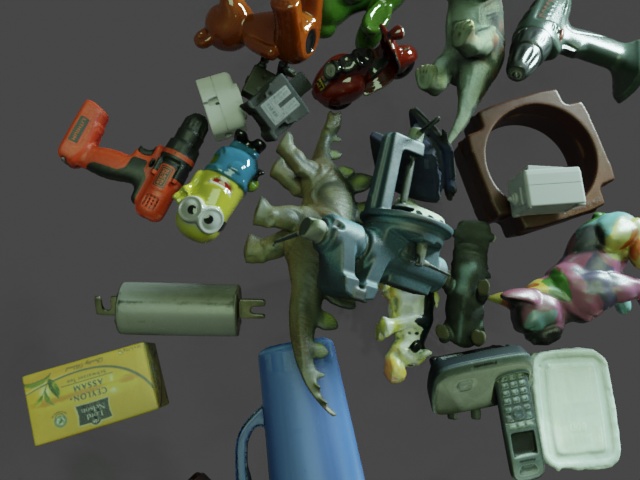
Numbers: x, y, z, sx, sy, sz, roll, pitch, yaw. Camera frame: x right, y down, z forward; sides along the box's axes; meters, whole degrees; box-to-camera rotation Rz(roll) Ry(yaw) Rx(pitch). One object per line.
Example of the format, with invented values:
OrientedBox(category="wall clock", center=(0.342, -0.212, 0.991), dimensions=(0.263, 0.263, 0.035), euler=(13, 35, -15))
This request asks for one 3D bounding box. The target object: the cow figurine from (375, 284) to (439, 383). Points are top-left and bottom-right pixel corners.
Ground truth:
OrientedBox(category="cow figurine", center=(0.131, 0.124, 0.794), dimensions=(0.098, 0.068, 0.167), euler=(-1, 80, -9))

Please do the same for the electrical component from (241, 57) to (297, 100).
OrientedBox(category="electrical component", center=(-0.080, -0.245, 0.860), dimensions=(0.078, 0.045, 0.102), euler=(33, 76, -11))

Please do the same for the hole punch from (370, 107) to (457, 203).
OrientedBox(category="hole punch", center=(0.140, -0.116, 0.803), dimensions=(0.092, 0.142, 0.116), euler=(-28, 51, -8))

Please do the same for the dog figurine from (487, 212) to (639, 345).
OrientedBox(category="dog figurine", center=(0.363, 0.056, 0.797), dimensions=(0.219, 0.108, 0.191), euler=(-4, 82, -1))

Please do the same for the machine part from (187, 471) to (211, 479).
OrientedBox(category="machine part", center=(-0.123, 0.375, 0.682), dimensions=(0.179, 0.179, 0.056), euler=(44, 80, 6))

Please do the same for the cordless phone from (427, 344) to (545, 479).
OrientedBox(category="cordless phone", center=(0.230, 0.243, 0.744), dimensions=(0.147, 0.088, 0.184), euler=(-10, 83, -6))

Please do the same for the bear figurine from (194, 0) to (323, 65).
OrientedBox(category="bear figurine", center=(-0.098, -0.344, 0.823), dimensions=(0.196, 0.131, 0.120), euler=(23, 54, 16))

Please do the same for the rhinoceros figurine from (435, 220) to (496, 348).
OrientedBox(category="rhinoceros figurine", center=(0.220, 0.065, 0.789), dimensions=(0.073, 0.112, 0.190), euler=(5, 92, 27))

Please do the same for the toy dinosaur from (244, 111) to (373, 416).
OrientedBox(category="toy dinosaur", center=(-0.002, -0.002, 0.761), dimensions=(0.199, 0.105, 0.471), euler=(15, 61, -4))

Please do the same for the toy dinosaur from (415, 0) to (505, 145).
OrientedBox(category="toy dinosaur", center=(0.247, -0.332, 0.858), dimensions=(0.192, 0.131, 0.404), euler=(2, 94, -37))

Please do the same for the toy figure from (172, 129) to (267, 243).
OrientedBox(category="toy figure", center=(-0.147, -0.077, 0.813), dimensions=(0.082, 0.089, 0.180), euler=(23, 69, 16))

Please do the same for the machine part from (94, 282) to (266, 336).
OrientedBox(category="machine part", center=(-0.201, 0.101, 0.776), dimensions=(0.243, 0.079, 0.079), euler=(1, 79, -3))

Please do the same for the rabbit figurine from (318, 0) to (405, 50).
OrientedBox(category="rabbit figurine", center=(0.066, -0.393, 0.861), dimensions=(0.170, 0.121, 0.159), euler=(-9, 85, -2))

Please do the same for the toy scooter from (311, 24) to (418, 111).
OrientedBox(category="toy scooter", center=(0.073, -0.273, 0.832), dimensions=(0.184, 0.135, 0.075), euler=(-24, 82, -6))

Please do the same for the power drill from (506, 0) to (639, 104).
OrientedBox(category="power drill", center=(0.406, -0.295, 0.858), dimensions=(0.207, 0.086, 0.232), euler=(20, 57, 5))

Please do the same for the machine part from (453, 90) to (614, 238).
OrientedBox(category="machine part", center=(0.328, -0.116, 0.839), dimensions=(0.201, 0.087, 0.201), euler=(-17, 81, -7))

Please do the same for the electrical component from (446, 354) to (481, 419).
OrientedBox(category="electrical component", center=(0.211, 0.218, 0.799), dimensions=(0.063, 0.021, 0.094), euler=(0, 78, -3))

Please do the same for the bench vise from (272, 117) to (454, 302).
OrientedBox(category="bench vise", center=(0.079, -0.036, 0.673), dimensions=(0.223, 0.129, 0.240), euler=(17, 80, -20))

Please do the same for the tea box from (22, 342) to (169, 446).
OrientedBox(category="tea box", center=(-0.311, 0.211, 0.754), dimensions=(0.170, 0.068, 0.098), euler=(-17, 80, -7))

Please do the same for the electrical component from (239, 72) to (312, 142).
OrientedBox(category="electrical component", center=(-0.054, -0.211, 0.817), dimensions=(0.119, 0.048, 0.074), euler=(-40, 110, -15))
